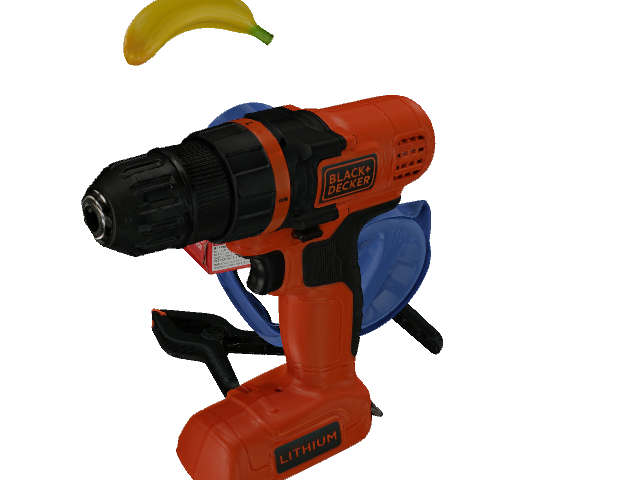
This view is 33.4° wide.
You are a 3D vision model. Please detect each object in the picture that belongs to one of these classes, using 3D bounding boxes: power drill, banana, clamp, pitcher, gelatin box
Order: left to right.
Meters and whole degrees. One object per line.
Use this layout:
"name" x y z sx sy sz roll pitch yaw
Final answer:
"banana" -0.125 -0.208 1.017 0.070 0.037 0.197 45 38 19
"clamp" -0.126 0.127 1.262 0.210 0.036 0.164 15 23 25
"gelatin box" -0.053 -0.012 0.727 0.089 0.030 0.073 -11 30 -27
"power drill" -0.027 0.029 0.507 0.184 0.188 0.057 -17 36 -36
"pitcher" -0.026 -0.021 0.994 0.149 0.145 0.243 -11 39 -34
"clamp" 0.074 0.069 1.193 0.120 0.171 0.039 5 -43 -2
